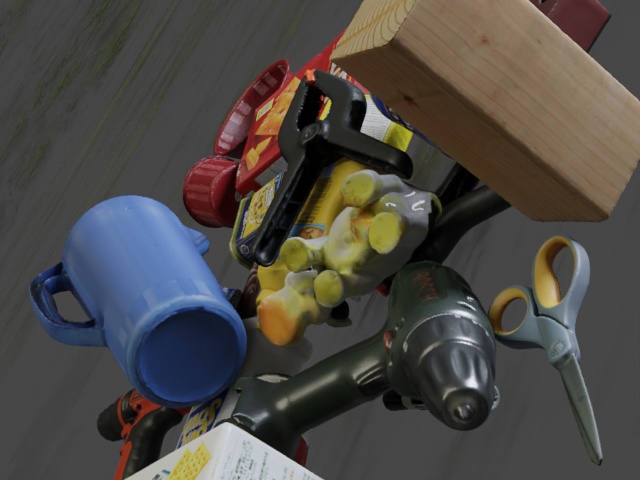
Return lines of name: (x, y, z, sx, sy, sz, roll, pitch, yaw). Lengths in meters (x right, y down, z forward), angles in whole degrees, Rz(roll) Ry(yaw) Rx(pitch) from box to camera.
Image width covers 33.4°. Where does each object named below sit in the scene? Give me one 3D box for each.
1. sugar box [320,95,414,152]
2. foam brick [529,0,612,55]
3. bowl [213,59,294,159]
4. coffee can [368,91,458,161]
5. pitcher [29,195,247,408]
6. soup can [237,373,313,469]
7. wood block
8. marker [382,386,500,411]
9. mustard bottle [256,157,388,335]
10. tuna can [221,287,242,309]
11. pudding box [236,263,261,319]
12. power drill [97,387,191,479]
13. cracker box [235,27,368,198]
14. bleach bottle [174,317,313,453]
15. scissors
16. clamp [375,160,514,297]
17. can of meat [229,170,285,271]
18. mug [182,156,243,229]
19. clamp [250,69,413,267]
sugar box: (0.025, -0.066, 1.067, 0.093, 0.048, 0.176, 8, 62, 32)
foam brick: (0.196, -0.173, 0.903, 0.078, 0.051, 0.053, -58, 21, -8)
bowl: (-0.075, -0.165, 1.444, 0.162, 0.055, 0.162, -44, 24, 25)
coffee can: (0.108, -0.129, 0.885, 0.103, 0.102, 0.140, -53, 24, 5)
pitcher: (-0.165, 0.060, 0.998, 0.149, 0.144, 0.243, -53, 30, 3)
soup can: (-0.043, 0.169, 0.877, 0.069, 0.068, 0.102, -37, 27, 37)
wood block: (0.123, -0.104, 0.746, 0.090, 0.206, 0.091, -60, 23, -12)
marker: (0.083, 0.113, 0.765, 0.121, 0.020, 0.020, -16, 44, 58)
mustard bottle: (-0.006, 0.001, 0.957, 0.096, 0.058, 0.191, -3, 53, 53)
tuna can: (-0.107, 0.090, 1.107, 0.086, 0.034, 0.086, 10, -90, -80)
pudding box: (-0.040, 0.044, 1.091, 0.090, 0.039, 0.113, -33, 30, 42)
power drill: (-0.210, 0.236, 1.138, 0.185, 0.057, 0.187, -32, 31, 45)
cracker box: (-0.001, -0.148, 1.246, 0.214, 0.072, 0.164, -37, 28, 35)
bleach bottle: (-0.093, 0.195, 0.955, 0.103, 0.068, 0.250, -18, 45, 57)
scissors: (0.144, 0.077, 0.696, 0.096, 0.016, 0.201, -39, 26, 38)
clamp: (0.105, -0.025, 0.897, 0.172, 0.039, 0.120, -39, 19, 20)
can of meat: (-0.048, -0.024, 1.184, 0.084, 0.057, 0.102, -36, 29, 35)
mug: (-0.104, -0.062, 1.331, 0.117, 0.093, 0.082, -24, 17, -23)
clamp: (-0.005, -0.077, 0.947, 0.165, 0.036, 0.210, -35, 36, 18)
